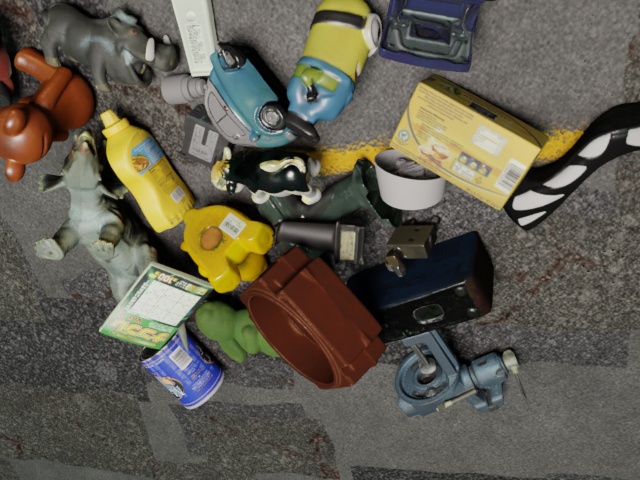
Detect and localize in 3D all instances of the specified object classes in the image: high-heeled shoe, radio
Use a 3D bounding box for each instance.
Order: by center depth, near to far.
[{"bbox_3d":[0.358,-0.086,0.689,0.249,0.086,0.145,-6,120,27],"label":"high-heeled shoe"},{"bbox_3d":[0.145,0.080,0.823,0.230,0.131,0.073,-23,112,26],"label":"radio"}]

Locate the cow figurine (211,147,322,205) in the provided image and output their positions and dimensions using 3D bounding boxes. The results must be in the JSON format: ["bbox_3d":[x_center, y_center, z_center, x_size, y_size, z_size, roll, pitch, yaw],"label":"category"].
[{"bbox_3d":[-0.087,-0.090,0.739,0.168,0.098,0.068,3,85,17],"label":"cow figurine"}]

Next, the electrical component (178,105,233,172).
[{"bbox_3d":[-0.158,-0.165,0.793,0.075,0.048,0.119,27,127,-4],"label":"electrical component"}]

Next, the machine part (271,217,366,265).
[{"bbox_3d":[-0.002,-0.002,0.779,0.139,0.039,0.084,6,132,13],"label":"machine part"}]

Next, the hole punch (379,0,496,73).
[{"bbox_3d":[0.128,-0.251,0.618,0.142,0.116,0.092,10,117,6],"label":"hole punch"}]

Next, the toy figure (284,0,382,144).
[{"bbox_3d":[0.010,-0.212,0.656,0.089,0.082,0.180,30,88,-23],"label":"toy figure"}]

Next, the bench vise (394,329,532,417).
[{"bbox_3d":[0.210,0.210,0.899,0.224,0.129,0.240,-21,122,27],"label":"bench vise"}]

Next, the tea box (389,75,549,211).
[{"bbox_3d":[0.187,-0.126,0.687,0.170,0.068,0.098,36,126,14],"label":"tea box"}]

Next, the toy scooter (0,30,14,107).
[{"bbox_3d":[-0.502,-0.275,0.784,0.135,0.075,0.183,60,145,19],"label":"toy scooter"}]

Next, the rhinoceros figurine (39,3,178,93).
[{"bbox_3d":[-0.292,-0.269,0.750,0.190,0.073,0.112,20,114,3],"label":"rhinoceros figurine"}]

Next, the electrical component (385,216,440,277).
[{"bbox_3d":[0.135,0.007,0.802,0.078,0.102,0.045,-3,126,28],"label":"electrical component"}]

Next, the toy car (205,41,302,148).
[{"bbox_3d":[-0.100,-0.181,0.723,0.103,0.109,0.161,-37,103,17],"label":"toy car"}]

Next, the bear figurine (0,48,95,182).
[{"bbox_3d":[-0.415,-0.177,0.762,0.132,0.196,0.120,21,128,2],"label":"bear figurine"}]

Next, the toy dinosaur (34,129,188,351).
[{"bbox_3d":[-0.330,0.009,0.895,0.131,0.192,0.404,-15,132,10],"label":"toy dinosaur"}]

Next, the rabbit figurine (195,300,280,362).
[{"bbox_3d":[-0.133,0.143,0.950,0.170,0.121,0.159,9,148,-9],"label":"rabbit figurine"}]

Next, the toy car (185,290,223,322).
[{"bbox_3d":[-0.277,0.123,1.009,0.202,0.053,0.089,1,121,9],"label":"toy car"}]

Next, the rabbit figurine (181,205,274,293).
[{"bbox_3d":[-0.149,0.020,0.862,0.163,0.122,0.173,24,170,24],"label":"rabbit figurine"}]

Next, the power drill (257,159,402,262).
[{"bbox_3d":[0.021,-0.020,0.829,0.207,0.086,0.231,-22,112,34],"label":"power drill"}]

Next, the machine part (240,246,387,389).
[{"bbox_3d":[-0.017,0.121,0.786,0.201,0.087,0.201,50,154,0],"label":"machine part"}]
